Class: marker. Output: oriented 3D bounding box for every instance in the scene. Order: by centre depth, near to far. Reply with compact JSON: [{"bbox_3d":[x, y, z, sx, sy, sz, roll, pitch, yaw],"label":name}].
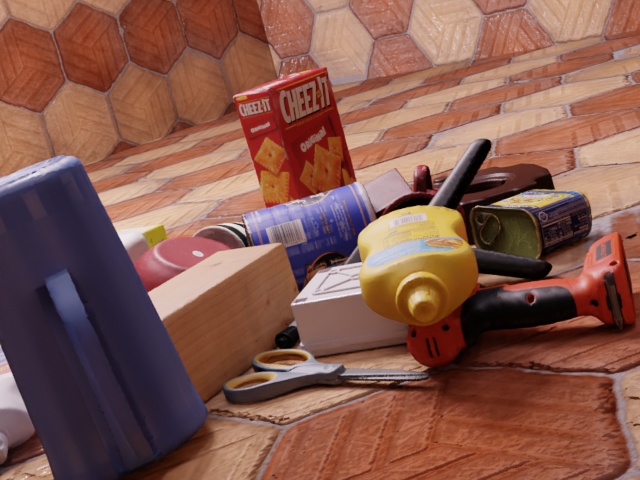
[{"bbox_3d":[-0.012,0.080,1.062,0.020,0.020,0.121,-8,14,28],"label":"marker"}]

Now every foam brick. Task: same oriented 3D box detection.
[{"bbox_3d":[0.087,-0.039,1.246,0.051,0.053,0.078,-30,29,2],"label":"foam brick"}]

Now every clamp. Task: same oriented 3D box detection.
[{"bbox_3d":[0.117,0.010,1.069,0.210,0.165,0.036,-32,-30,6],"label":"clamp"}]

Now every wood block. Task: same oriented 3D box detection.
[{"bbox_3d":[-0.110,0.081,1.016,0.091,0.090,0.205,-8,15,33],"label":"wood block"}]

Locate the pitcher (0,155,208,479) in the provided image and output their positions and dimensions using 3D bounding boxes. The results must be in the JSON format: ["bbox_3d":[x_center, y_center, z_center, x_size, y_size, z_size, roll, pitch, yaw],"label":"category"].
[{"bbox_3d":[-0.189,0.063,0.831,0.149,0.243,0.144,-14,15,32],"label":"pitcher"}]

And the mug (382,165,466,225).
[{"bbox_3d":[0.114,-0.024,1.158,0.093,0.117,0.081,-5,10,15],"label":"mug"}]

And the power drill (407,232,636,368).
[{"bbox_3d":[0.172,0.045,0.922,0.188,0.057,0.184,-14,16,17],"label":"power drill"}]

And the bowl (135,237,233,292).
[{"bbox_3d":[-0.139,0.039,1.176,0.162,0.055,0.162,7,22,-3],"label":"bowl"}]

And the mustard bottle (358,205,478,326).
[{"bbox_3d":[0.080,0.024,0.878,0.096,0.058,0.191,-11,16,5],"label":"mustard bottle"}]

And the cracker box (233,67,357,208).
[{"bbox_3d":[-0.025,-0.124,1.515,0.072,0.214,0.163,-7,15,32],"label":"cracker box"}]

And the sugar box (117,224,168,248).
[{"bbox_3d":[-0.265,0.035,1.386,0.177,0.093,0.048,-4,15,39],"label":"sugar box"}]

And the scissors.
[{"bbox_3d":[-0.007,0.120,0.896,0.096,0.016,0.202,-25,16,-32],"label":"scissors"}]

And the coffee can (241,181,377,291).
[{"bbox_3d":[-0.008,0.001,1.207,0.140,0.103,0.103,-16,13,-5],"label":"coffee can"}]

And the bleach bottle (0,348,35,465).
[{"bbox_3d":[-0.282,0.114,1.013,0.102,0.068,0.251,-5,34,-1],"label":"bleach bottle"}]

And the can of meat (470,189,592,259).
[{"bbox_3d":[0.224,-0.018,1.131,0.083,0.057,0.102,-20,14,-30],"label":"can of meat"}]
